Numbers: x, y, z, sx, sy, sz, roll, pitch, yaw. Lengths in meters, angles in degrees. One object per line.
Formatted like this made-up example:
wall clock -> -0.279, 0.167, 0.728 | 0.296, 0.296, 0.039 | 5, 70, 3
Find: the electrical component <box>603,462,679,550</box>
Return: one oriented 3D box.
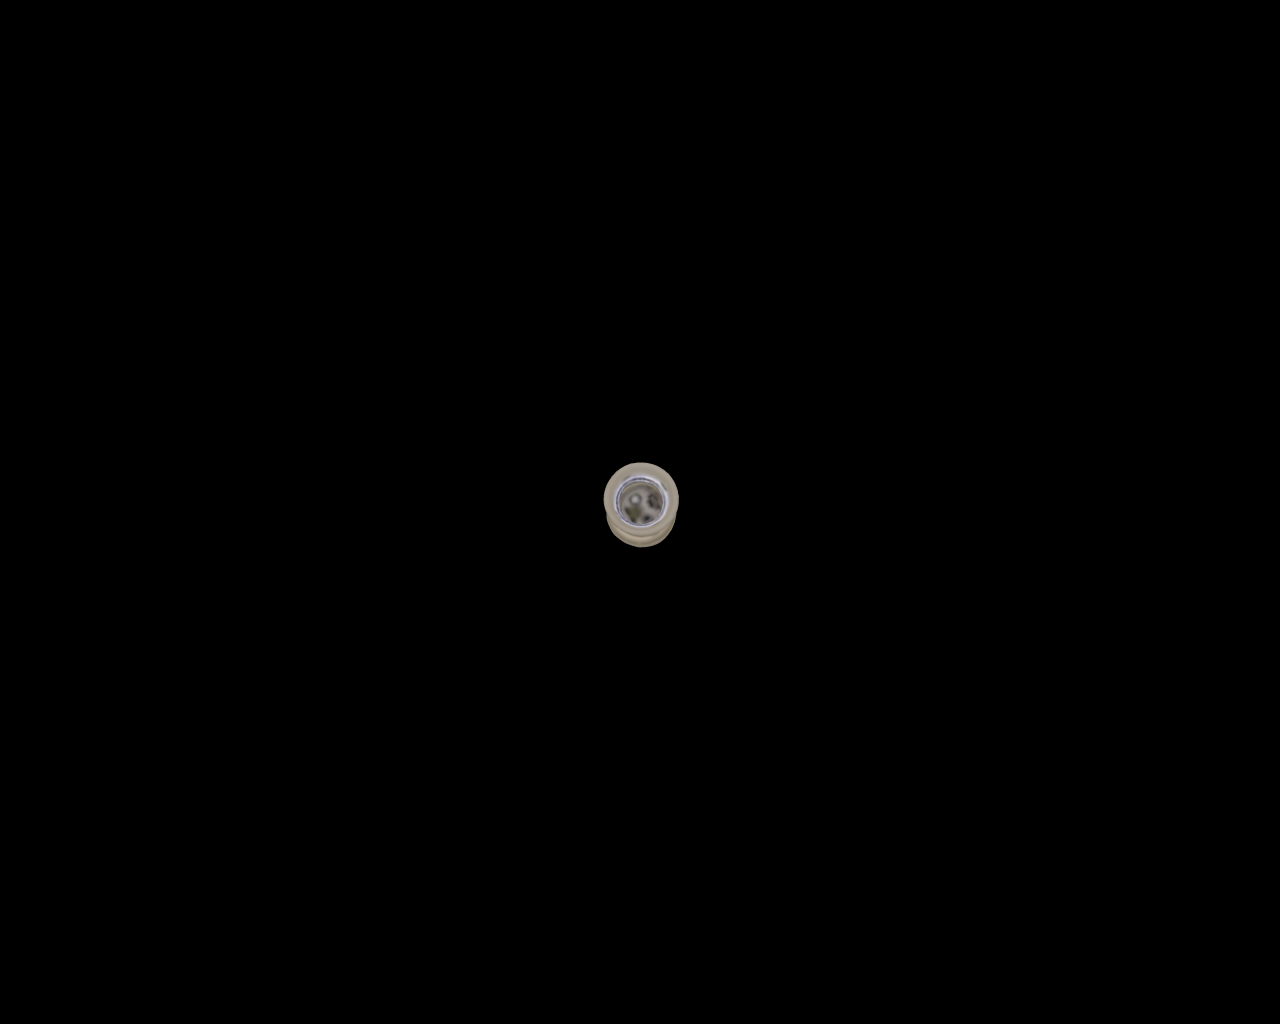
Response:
electrical component -> 0.001, -0.003, 0.650 | 0.045, 0.045, 0.055 | 0, -12, 0
